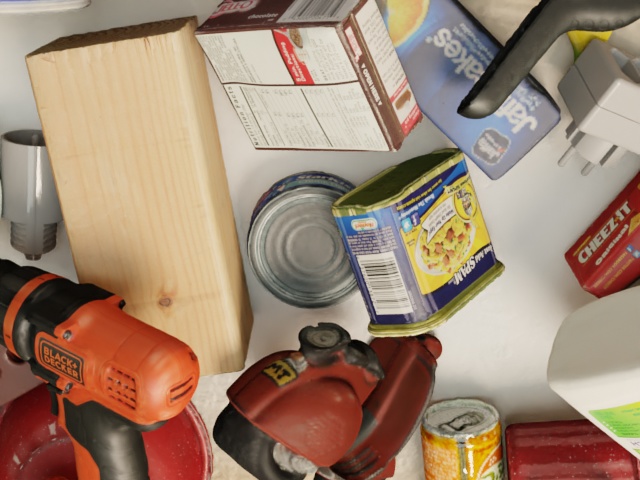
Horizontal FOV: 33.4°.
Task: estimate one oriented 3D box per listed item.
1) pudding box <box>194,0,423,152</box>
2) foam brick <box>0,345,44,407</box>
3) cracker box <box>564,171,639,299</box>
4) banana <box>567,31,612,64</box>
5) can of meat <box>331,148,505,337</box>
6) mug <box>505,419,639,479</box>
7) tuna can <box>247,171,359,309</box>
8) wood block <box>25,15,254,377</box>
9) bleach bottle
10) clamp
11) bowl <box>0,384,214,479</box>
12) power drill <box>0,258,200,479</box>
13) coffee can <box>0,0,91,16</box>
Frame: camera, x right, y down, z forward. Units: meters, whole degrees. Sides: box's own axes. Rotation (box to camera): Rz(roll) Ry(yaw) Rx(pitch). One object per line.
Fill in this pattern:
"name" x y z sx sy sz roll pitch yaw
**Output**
"pudding box" -0.007 -0.096 0.617 0.114 0.039 0.090 7 137 40
"foam brick" -0.213 0.077 0.713 0.078 0.051 0.053 -30 105 11
"cracker box" 0.290 0.019 0.669 0.213 0.072 0.164 35 106 -10
"banana" 0.109 -0.174 0.628 0.197 0.037 0.070 40 103 -11
"can of meat" 0.060 -0.001 0.655 0.058 0.101 0.084 -6 110 44
"mug" 0.165 0.163 0.699 0.081 0.117 0.093 -4 95 8
"tuna can" -0.005 0.001 0.691 0.086 0.033 0.086 1 108 1
"wood block" -0.105 -0.025 0.657 0.091 0.090 0.206 -8 108 3
"bleach bottle" 0.254 0.126 0.645 0.250 0.068 0.103 39 144 -20
"clamp" 0.127 -0.155 0.590 0.171 0.039 0.120 -30 104 -10
"bowl" -0.157 0.163 0.738 0.162 0.055 0.162 1 108 2
"power drill" -0.153 0.109 0.635 0.185 0.057 0.188 22 124 30
"coffee can" -0.183 -0.201 0.593 0.103 0.103 0.140 1 108 1
